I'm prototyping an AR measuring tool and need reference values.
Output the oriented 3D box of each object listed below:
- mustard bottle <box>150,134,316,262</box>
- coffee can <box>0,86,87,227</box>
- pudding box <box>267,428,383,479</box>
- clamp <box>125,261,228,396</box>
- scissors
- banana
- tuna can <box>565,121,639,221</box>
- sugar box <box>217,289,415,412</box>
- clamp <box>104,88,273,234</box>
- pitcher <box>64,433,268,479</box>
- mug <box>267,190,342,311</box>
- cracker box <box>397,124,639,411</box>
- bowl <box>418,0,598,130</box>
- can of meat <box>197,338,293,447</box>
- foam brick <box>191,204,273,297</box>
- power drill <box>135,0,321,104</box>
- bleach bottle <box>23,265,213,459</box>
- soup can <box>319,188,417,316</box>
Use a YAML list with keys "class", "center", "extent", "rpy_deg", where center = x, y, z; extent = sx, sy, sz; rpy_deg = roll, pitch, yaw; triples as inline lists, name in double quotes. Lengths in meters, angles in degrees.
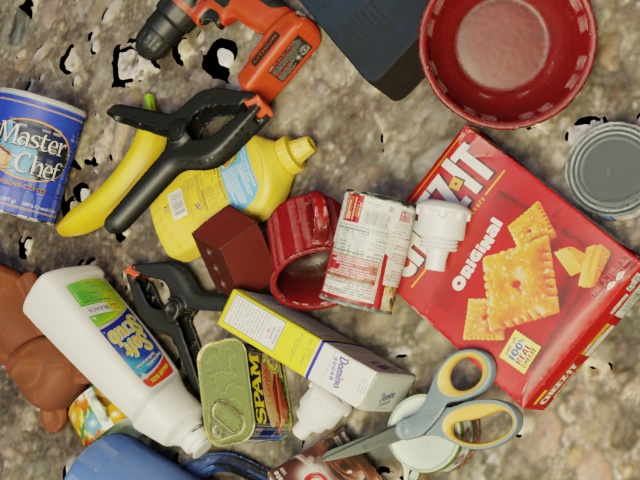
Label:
- class: "mustard bottle"
  center: [-0.088, -0.058, 1.124]
  extent: [0.192, 0.058, 0.096]
  rpy_deg: [-28, 63, 21]
- class: "coffee can"
  center: [-0.340, -0.096, 1.240]
  extent: [0.103, 0.102, 0.140]
  rpy_deg: [14, 88, 29]
- class: "pudding box"
  center: [0.016, 0.246, 0.997]
  extent: [0.089, 0.039, 0.114]
  rpy_deg: [-26, 59, -26]
- class: "clamp"
  center: [-0.139, 0.070, 1.139]
  extent: [0.172, 0.039, 0.120]
  rpy_deg: [45, 102, 23]
- class: "scissors"
  center: [0.083, 0.149, 0.952]
  extent: [0.202, 0.016, 0.096]
  rpy_deg: [-8, 82, 32]
- class: "banana"
  center: [-0.229, -0.070, 1.217]
  extent: [0.198, 0.037, 0.070]
  rpy_deg: [-53, 41, 8]
- class: "tuna can"
  center: [0.264, -0.060, 0.951]
  extent: [0.086, 0.033, 0.086]
  rpy_deg: [-5, 78, 27]
- class: "sugar box"
  center: [-0.004, 0.107, 1.029]
  extent: [0.176, 0.093, 0.048]
  rpy_deg: [30, 96, 29]
- class: "clamp"
  center: [-0.146, -0.096, 1.123]
  extent: [0.210, 0.036, 0.164]
  rpy_deg: [-13, 60, 26]
- class: "pitcher"
  center: [-0.136, 0.285, 1.057]
  extent: [0.243, 0.149, 0.145]
  rpy_deg: [27, 109, 32]
- class: "mug"
  center: [-0.007, 0.001, 1.035]
  extent: [0.093, 0.117, 0.081]
  rpy_deg: [-5, 49, -8]
- class: "cracker box"
  center: [0.167, 0.023, 0.966]
  extent: [0.214, 0.072, 0.164]
  rpy_deg: [43, 102, 28]
- class: "bowl"
  center: [0.172, -0.183, 0.991]
  extent: [0.162, 0.055, 0.162]
  rpy_deg: [1, 97, 4]
- class: "can of meat"
  center: [-0.073, 0.153, 1.062]
  extent: [0.058, 0.083, 0.102]
  rpy_deg: [-15, 74, 24]
- class: "foam brick"
  center: [-0.085, 0.015, 1.075]
  extent: [0.051, 0.078, 0.053]
  rpy_deg: [-36, 39, -21]
- class: "power drill"
  center: [-0.102, -0.232, 1.164]
  extent: [0.184, 0.057, 0.188]
  rpy_deg: [-49, 63, 11]
- class: "bleach bottle"
  center: [-0.198, 0.130, 1.117]
  extent: [0.251, 0.102, 0.068]
  rpy_deg: [42, 112, 22]
- class: "soup can"
  center: [0.044, 0.010, 0.960]
  extent: [0.069, 0.068, 0.102]
  rpy_deg: [14, 91, 29]
